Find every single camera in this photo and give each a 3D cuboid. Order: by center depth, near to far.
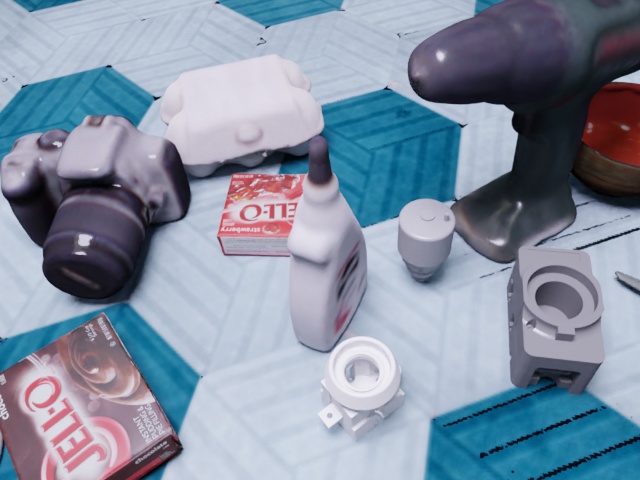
[{"bbox_3d":[-0.193,-0.029,0.465,0.143,0.101,0.137,-1,51,4],"label":"camera"}]

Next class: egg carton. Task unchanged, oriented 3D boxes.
[{"bbox_3d":[-0.075,-0.118,0.548,0.150,0.069,0.107,-14,51,-7],"label":"egg carton"}]

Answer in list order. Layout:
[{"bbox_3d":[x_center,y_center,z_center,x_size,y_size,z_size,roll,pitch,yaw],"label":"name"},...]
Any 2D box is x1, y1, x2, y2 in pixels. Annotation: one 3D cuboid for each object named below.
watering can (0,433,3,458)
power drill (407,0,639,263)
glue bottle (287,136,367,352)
[{"bbox_3d":[-0.275,0.088,0.316,0.101,0.194,0.172,-33,56,-20],"label":"watering can"},{"bbox_3d":[0.153,-0.083,0.412,0.230,0.209,0.075,-30,54,-18],"label":"power drill"},{"bbox_3d":[0.003,0.001,0.378,0.037,0.173,0.078,16,54,17],"label":"glue bottle"}]
